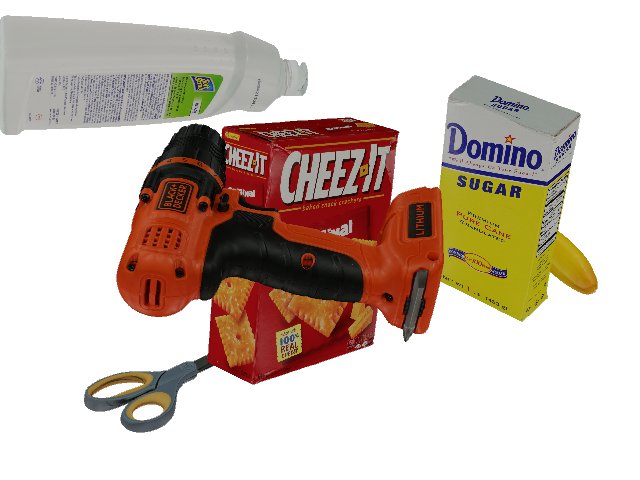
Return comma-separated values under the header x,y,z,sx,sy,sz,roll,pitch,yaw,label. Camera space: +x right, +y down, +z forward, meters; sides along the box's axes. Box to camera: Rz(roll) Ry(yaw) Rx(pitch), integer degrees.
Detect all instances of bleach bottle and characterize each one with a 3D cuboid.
x,y,z,sx,sy,sz,roll,pitch,yaw,label
-0.136,-0.133,0.887,0.250,0.068,0.103,0,-29,-17,bleach bottle

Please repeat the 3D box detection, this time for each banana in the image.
x,y,z,sx,sy,sz,roll,pitch,yaw,label
0.183,-0.001,1.041,0.198,0.069,0.037,18,-29,26,banana

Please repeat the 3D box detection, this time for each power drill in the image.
x,y,z,sx,sy,sz,roll,pitch,yaw,label
-0.021,-0.010,0.659,0.187,0.057,0.184,7,35,0,power drill

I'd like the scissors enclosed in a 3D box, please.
x,y,z,sx,sy,sz,roll,pitch,yaw,label
-0.130,0.141,1.048,0.201,0.016,0.096,-12,32,-29,scissors

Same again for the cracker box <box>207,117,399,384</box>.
x,y,z,sx,sy,sz,roll,pitch,yaw,label
-0.014,0.004,0.951,0.072,0.214,0.163,20,21,40,cracker box

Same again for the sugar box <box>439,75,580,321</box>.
x,y,z,sx,sy,sz,roll,pitch,yaw,label
0.138,-0.030,0.826,0.093,0.176,0.048,26,47,30,sugar box
